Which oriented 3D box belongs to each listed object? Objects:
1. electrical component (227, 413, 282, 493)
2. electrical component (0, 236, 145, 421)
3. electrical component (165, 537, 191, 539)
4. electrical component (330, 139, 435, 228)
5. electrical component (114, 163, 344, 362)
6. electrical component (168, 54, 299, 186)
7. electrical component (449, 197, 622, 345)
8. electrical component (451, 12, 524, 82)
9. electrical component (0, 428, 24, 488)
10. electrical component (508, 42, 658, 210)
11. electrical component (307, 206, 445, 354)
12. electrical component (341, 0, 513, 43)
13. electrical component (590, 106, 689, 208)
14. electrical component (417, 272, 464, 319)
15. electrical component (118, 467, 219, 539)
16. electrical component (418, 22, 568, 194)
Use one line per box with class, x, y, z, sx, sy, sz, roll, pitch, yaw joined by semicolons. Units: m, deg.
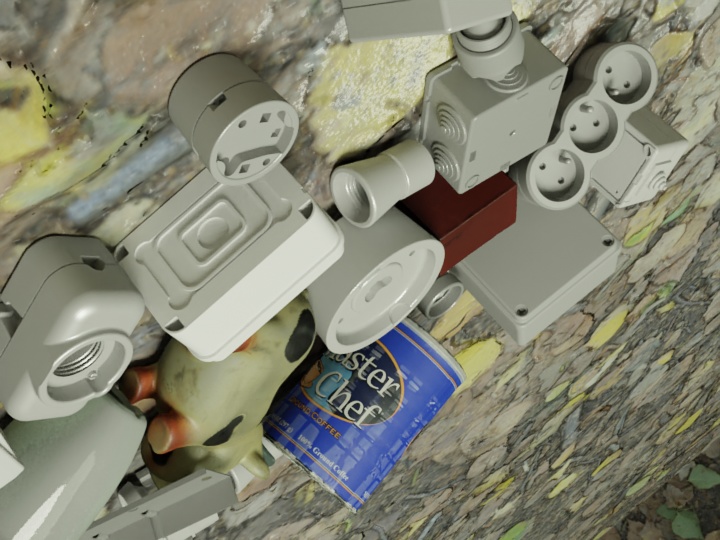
electrical component;-0.089;0.149;0.893;0.065;0.044;0.044;-32;152;-28
electrical component;-0.166;0.036;0.597;0.054;0.059;0.095;1;131;-54
electrical component;-0.174;0.223;0.885;0.062;0.048;0.048;-31;153;-2
electrical component;0.018;-0.061;0.722;0.065;0.044;0.044;-31;152;-32
electrical component;-0.075;-0.011;0.630;0.113;0.078;0.057;-41;151;-1
electrical component;-0.068;-0.080;0.568;0.055;0.047;0.055;-32;152;-20
electrical component;0.136;-0.015;0.874;0.109;0.108;0.056;-38;156;-8
electrical component;0.077;-0.149;0.668;0.043;0.043;0.062;-41;152;-2
electrical component;-0.229;0.091;0.592;0.061;0.061;0.096;-36;153;-13
electrical component;0.163;-0.112;0.823;0.138;0.052;0.074;-56;-163;2
electrical component;0.000;0.000;0.763;0.108;0.060;0.108;-35;155;-19
electrical component;0.029;-0.162;0.558;0.047;0.083;0.075;-24;110;-33
electrical component;0.218;-0.097;0.874;0.061;0.096;0.061;-16;143;-43
electrical component;0.055;0.010;0.871;0.040;0.046;0.040;-32;152;-20
electrical component;-0.150;0.180;0.833;0.057;0.058;0.078;-28;133;-23
electrical component;0.091;-0.109;0.741;0.100;0.048;0.099;-31;154;-19
